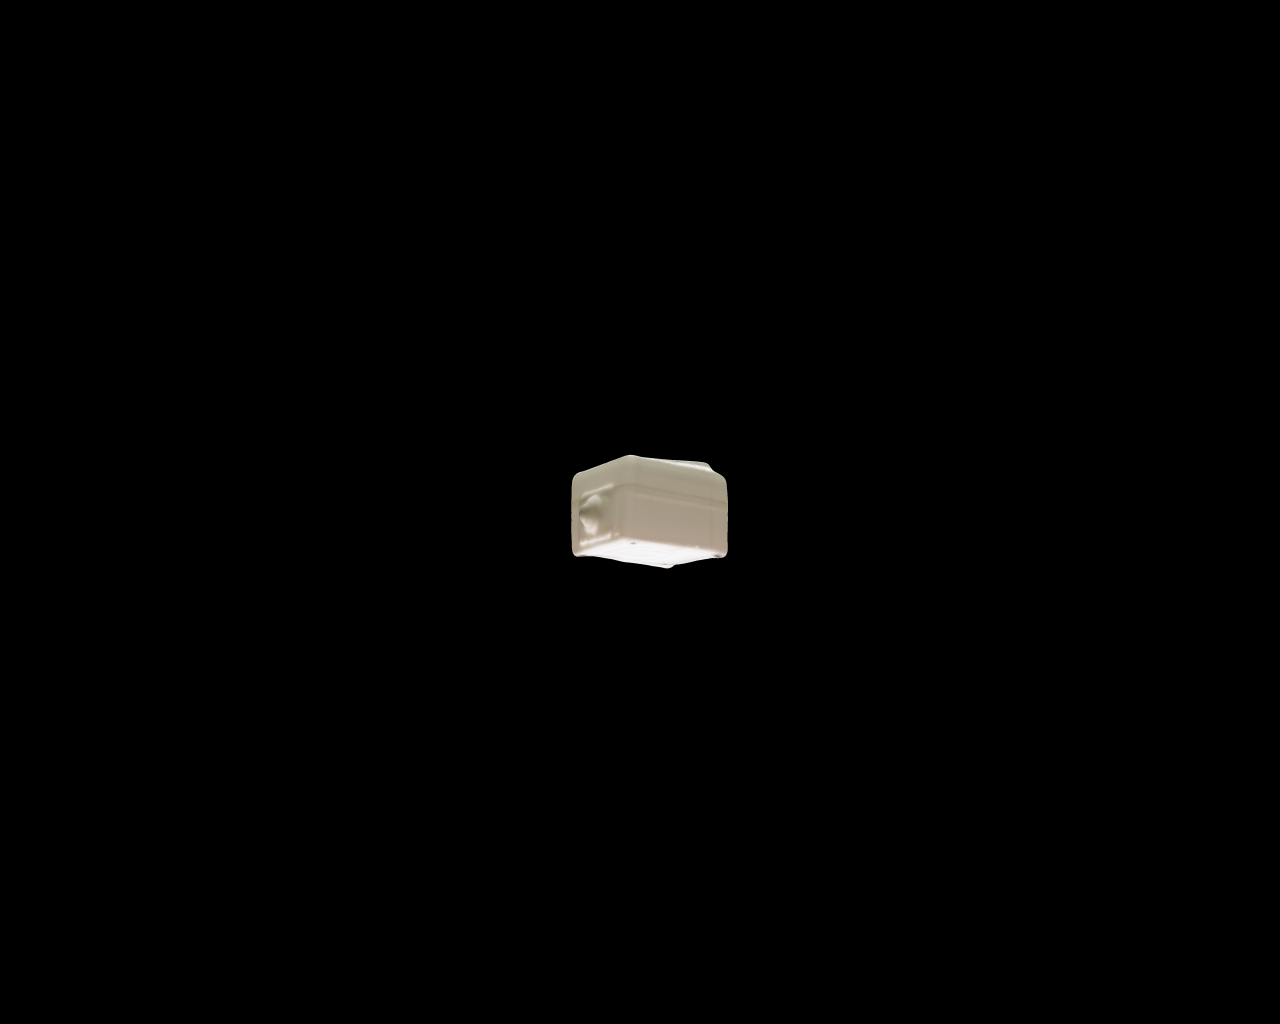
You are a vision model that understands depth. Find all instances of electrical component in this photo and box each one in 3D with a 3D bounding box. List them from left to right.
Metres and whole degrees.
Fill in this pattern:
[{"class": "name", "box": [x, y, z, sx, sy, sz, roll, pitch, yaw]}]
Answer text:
[{"class": "electrical component", "box": [0.001, -0.003, 0.650, 0.096, 0.061, 0.061, 11, -17, -37]}]
